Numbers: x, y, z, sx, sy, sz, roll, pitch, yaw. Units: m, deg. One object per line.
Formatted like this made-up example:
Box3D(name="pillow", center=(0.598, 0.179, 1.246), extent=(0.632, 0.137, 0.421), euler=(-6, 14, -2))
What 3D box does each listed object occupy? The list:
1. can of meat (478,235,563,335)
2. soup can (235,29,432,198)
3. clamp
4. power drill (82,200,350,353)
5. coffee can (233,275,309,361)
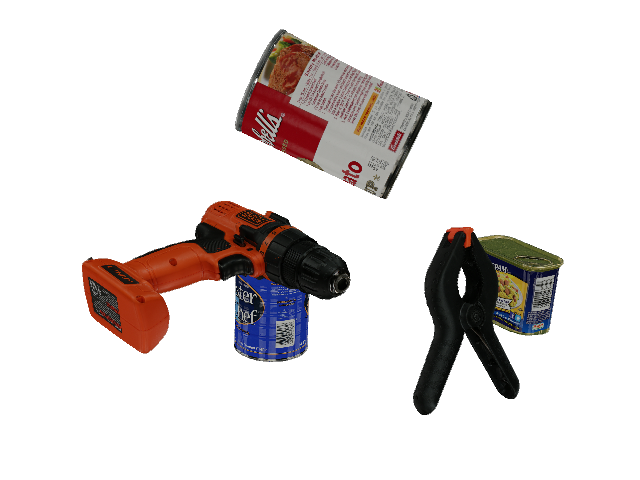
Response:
Box3D(name="can of meat", center=(0.214, 0.050, 1.185), extent=(0.057, 0.084, 0.102), euler=(-9, 23, -36))
Box3D(name="soup can", center=(0.008, -0.076, 0.650), extent=(0.102, 0.068, 0.068), euler=(26, 1, 2))
Box3D(name="clamp", center=(0.123, 0.076, 0.972), extent=(0.120, 0.171, 0.039), euler=(-14, 4, -40))
Box3D(name="power drill", center=(-0.092, 0.031, 0.912), extent=(0.187, 0.057, 0.185), euler=(-22, 29, -35))
Box3D(name="coffee can", center=(-0.065, 0.078, 1.439), extent=(0.103, 0.140, 0.103), euler=(2, 20, -1))
